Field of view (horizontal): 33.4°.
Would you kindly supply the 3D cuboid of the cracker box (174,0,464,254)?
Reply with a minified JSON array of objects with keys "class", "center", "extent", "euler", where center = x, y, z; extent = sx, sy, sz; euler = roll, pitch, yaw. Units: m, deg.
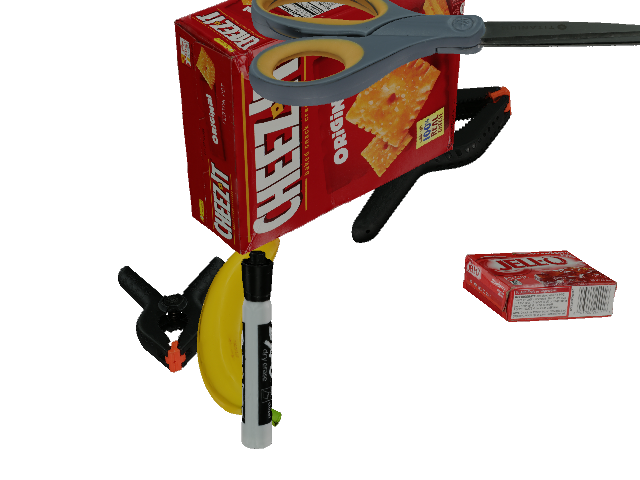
[{"class":"cracker box","center":[0.007,-0.106,0.769],"extent":[0.213,0.164,0.072],"euler":[-28,46,-30]}]

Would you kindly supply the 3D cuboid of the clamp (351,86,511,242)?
[{"class":"clamp","center":[0.086,-0.082,0.982],"extent":[0.210,0.165,0.036],"euler":[-20,-43,-5]}]

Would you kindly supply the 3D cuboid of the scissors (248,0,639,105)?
[{"class":"scissors","center":[0.054,-0.086,0.498],"extent":[0.202,0.096,0.016],"euler":[13,-40,19]}]

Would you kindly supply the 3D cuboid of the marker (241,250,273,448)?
[{"class":"marker","center":[-0.038,0.065,0.635],"extent":[0.020,0.121,0.020],"euler":[1,15,0]}]

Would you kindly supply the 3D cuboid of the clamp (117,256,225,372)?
[{"class":"clamp","center":[-0.148,0.072,1.145],"extent":[0.120,0.039,0.171],"euler":[-16,39,-8]}]

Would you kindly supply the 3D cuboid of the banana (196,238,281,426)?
[{"class":"banana","center":[-0.070,0.071,0.907],"extent":[0.069,0.198,0.037],"euler":[8,-39,-12]}]

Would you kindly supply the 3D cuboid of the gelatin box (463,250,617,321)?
[{"class":"gelatin box","center":[0.160,0.032,0.787],"extent":[0.089,0.030,0.073],"euler":[-1,18,-17]}]
